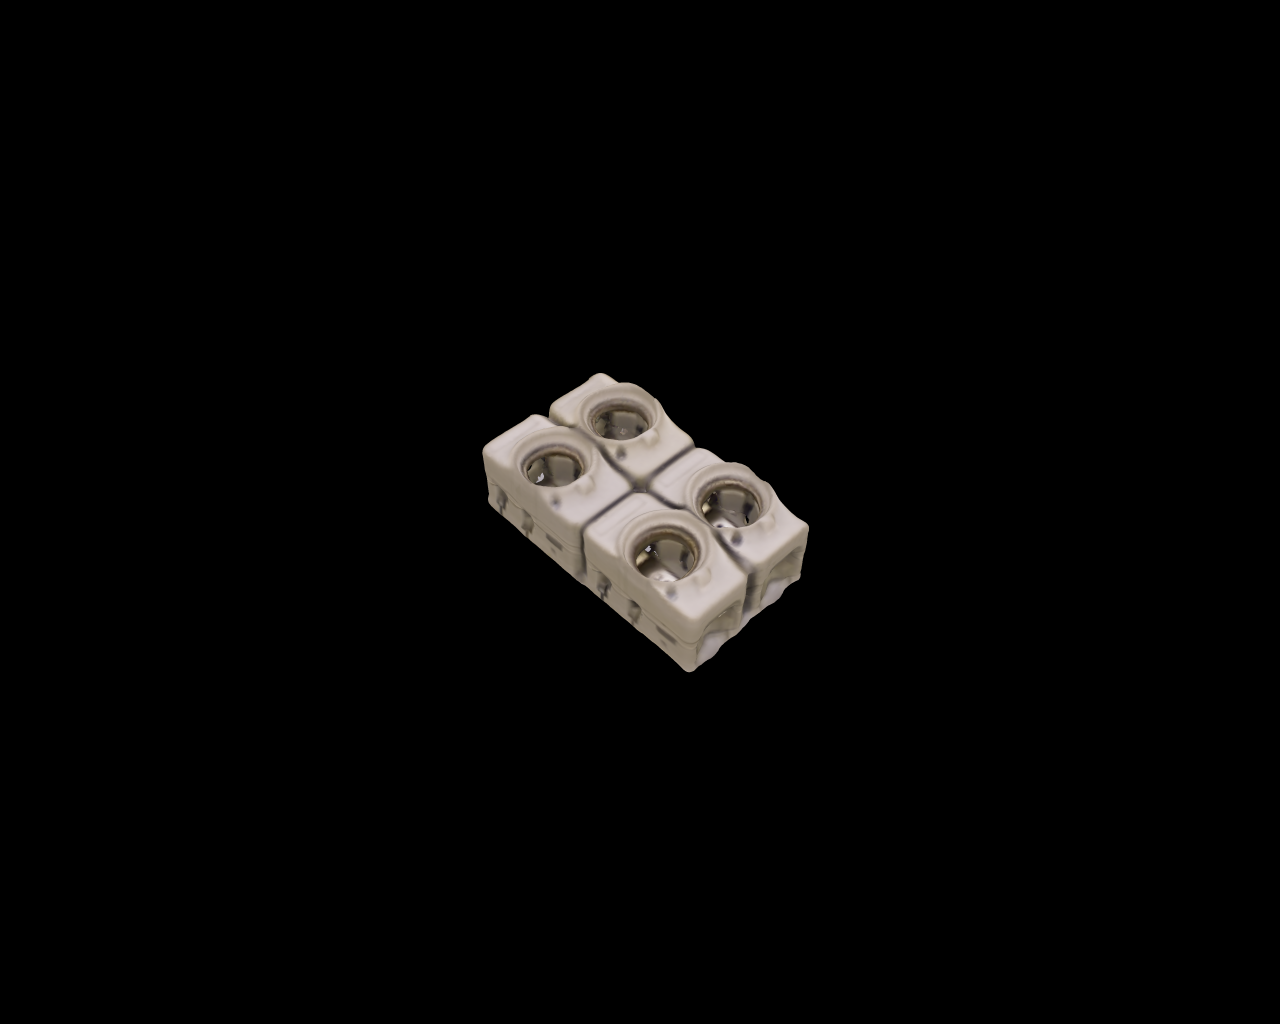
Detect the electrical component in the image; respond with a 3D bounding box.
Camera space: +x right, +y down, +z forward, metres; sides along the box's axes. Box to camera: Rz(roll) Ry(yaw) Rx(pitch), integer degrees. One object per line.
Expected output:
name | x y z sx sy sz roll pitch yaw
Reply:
electrical component | 0.001 -0.003 0.650 0.105 0.060 0.186 -36 58 -27
